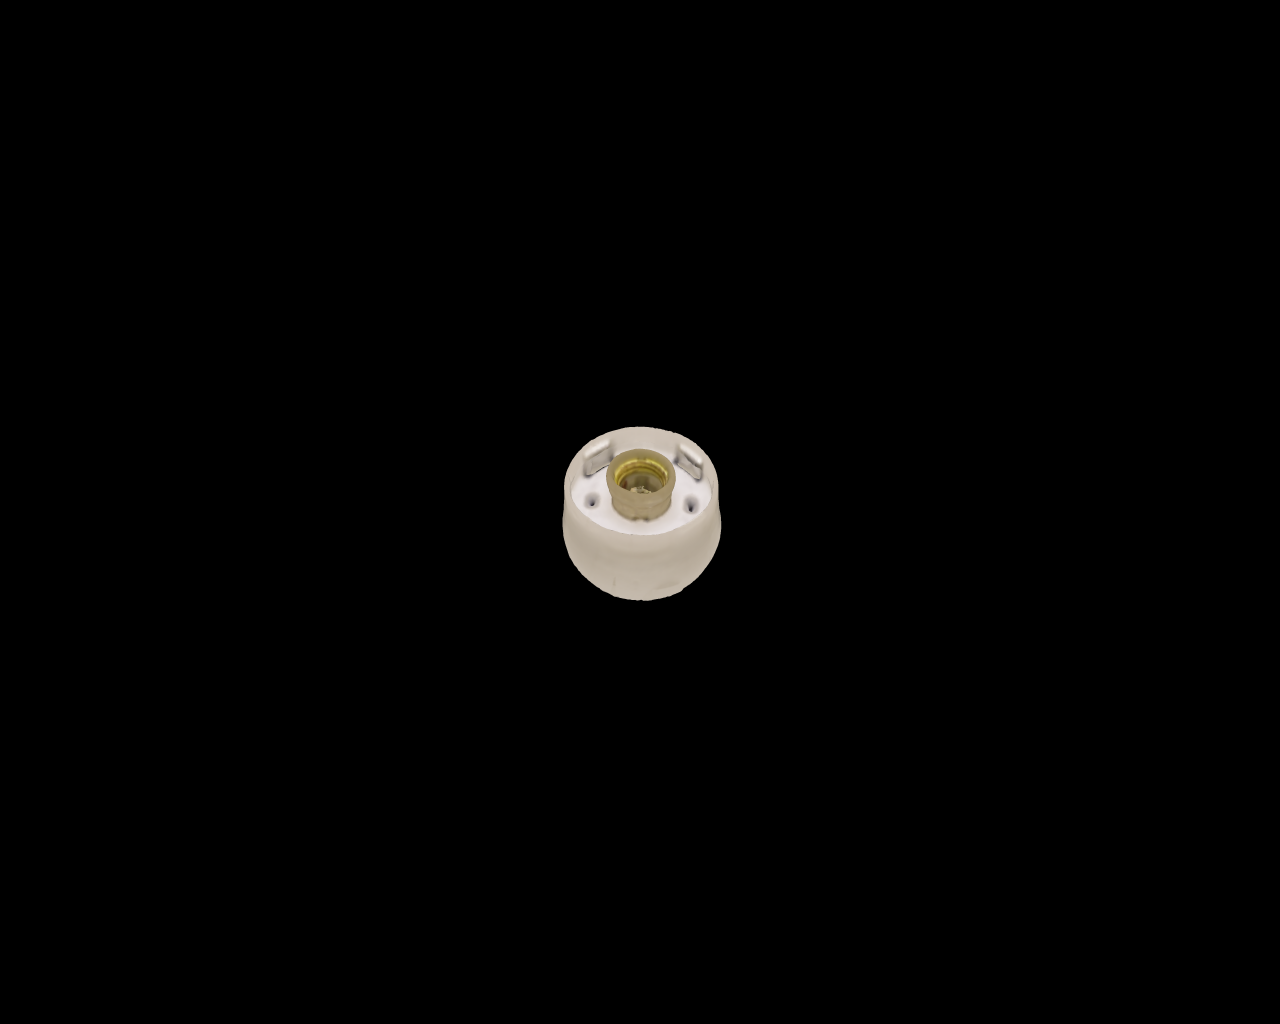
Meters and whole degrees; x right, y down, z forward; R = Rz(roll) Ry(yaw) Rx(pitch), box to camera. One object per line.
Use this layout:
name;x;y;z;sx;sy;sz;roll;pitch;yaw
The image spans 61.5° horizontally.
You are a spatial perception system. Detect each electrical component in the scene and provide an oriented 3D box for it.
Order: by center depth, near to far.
electrical component;0.001;-0.003;0.650;0.099;0.099;0.064;0;-41;0
